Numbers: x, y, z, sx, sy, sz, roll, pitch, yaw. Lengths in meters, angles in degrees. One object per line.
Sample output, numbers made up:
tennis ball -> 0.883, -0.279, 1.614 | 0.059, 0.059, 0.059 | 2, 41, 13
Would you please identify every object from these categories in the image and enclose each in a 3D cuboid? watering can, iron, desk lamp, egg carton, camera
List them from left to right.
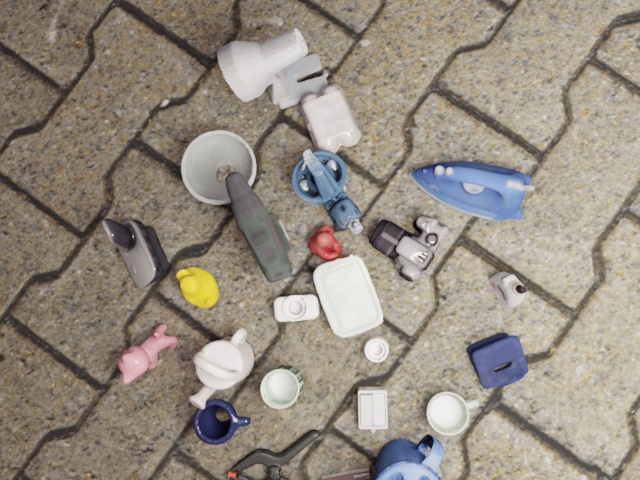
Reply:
watering can -> -0.204, 0.263, 1.174 | 0.101, 0.194, 0.173 | 9, 85, 5
desk lamp -> -0.096, -0.366, 1.220 | 0.203, 0.213, 0.118 | -20, 83, 2
egg carton -> 0.022, -0.266, 1.274 | 0.107, 0.069, 0.150 | -23, 83, 2
camera -> 0.184, 0.000, 1.220 | 0.136, 0.101, 0.143 | 32, 87, 7
iron -> 0.316, -0.122, 1.203 | 0.258, 0.141, 0.119 | 13, 85, 5

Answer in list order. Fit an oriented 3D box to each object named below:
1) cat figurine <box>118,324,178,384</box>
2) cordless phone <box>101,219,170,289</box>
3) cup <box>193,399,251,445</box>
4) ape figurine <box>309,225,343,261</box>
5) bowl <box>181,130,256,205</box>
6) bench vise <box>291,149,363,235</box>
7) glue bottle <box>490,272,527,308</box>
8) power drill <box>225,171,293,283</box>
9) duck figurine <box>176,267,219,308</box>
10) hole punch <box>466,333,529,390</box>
cat figurine -> -0.379, 0.243, 1.227 | 0.067, 0.118, 0.128 | 42, 89, 7
cordless phone -> -0.405, 0.025, 1.217 | 0.094, 0.185, 0.147 | -30, 83, 1
cup -> -0.199, 0.377, 1.213 | 0.117, 0.095, 0.092 | -3, 84, 4
ape figurine -> 0.011, 0.004, 1.236 | 0.076, 0.092, 0.078 | 6, 85, 5
bowl -> -0.219, -0.155, 1.277 | 0.167, 0.075, 0.167 | 0, 84, 4
bench vise -> 0.026, -0.114, 1.183 | 0.207, 0.220, 0.121 | 36, 88, 7
glue bottle -> 0.388, 0.100, 1.160 | 0.037, 0.173, 0.078 | -29, 83, 1
power drill -> -0.121, -0.020, 1.190 | 0.075, 0.208, 0.229 | -26, 83, 1
duck figurine -> -0.272, 0.103, 1.250 | 0.077, 0.086, 0.104 | -43, 83, -1
hole punch -> 0.373, 0.253, 1.187 | 0.108, 0.091, 0.101 | -23, 83, 2
